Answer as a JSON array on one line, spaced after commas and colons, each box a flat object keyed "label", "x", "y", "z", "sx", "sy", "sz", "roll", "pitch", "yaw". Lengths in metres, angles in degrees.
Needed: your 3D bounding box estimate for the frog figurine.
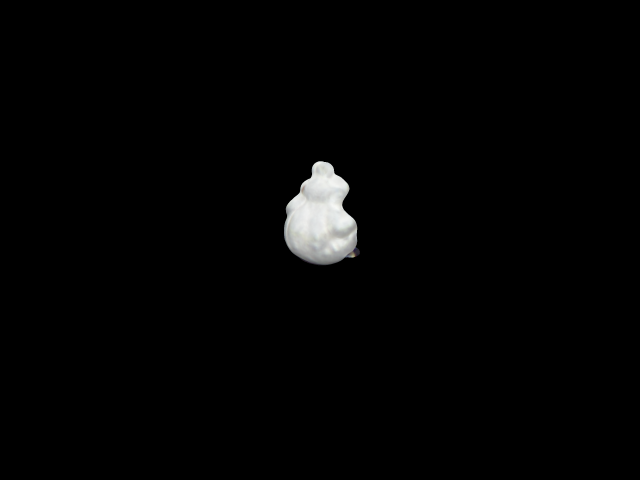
[{"label": "frog figurine", "x": 0.003, "y": -0.043, "z": 0.850, "sx": 0.124, "sy": 0.156, "sz": 0.139, "roll": -25, "pitch": 42, "yaw": -30}]
